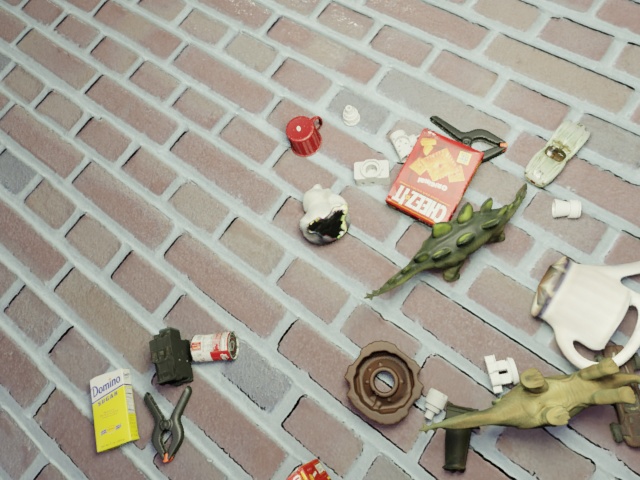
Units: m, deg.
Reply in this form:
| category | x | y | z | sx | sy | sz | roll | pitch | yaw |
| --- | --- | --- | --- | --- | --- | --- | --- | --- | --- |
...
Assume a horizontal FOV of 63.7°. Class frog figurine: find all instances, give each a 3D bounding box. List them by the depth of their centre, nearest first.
| category | x | y | z | sx | sy | sz | roll | pitch | yaw |
| --- | --- | --- | --- | --- | --- | --- | --- | --- | --- |
| frog figurine | 0.004 | -0.067 | 1.330 | 0.137 | 0.121 | 0.162 | -44 | 32 | 4 |

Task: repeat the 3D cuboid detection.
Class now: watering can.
| category | x | y | z | sx | sy | sz | roll | pitch | yaw |
| --- | --- | --- | --- | --- | --- | --- | --- | --- | --- |
| watering can | 0.607 | 0.111 | 1.120 | 0.226 | 0.102 | 0.351 | 30 | 75 | 21 |
